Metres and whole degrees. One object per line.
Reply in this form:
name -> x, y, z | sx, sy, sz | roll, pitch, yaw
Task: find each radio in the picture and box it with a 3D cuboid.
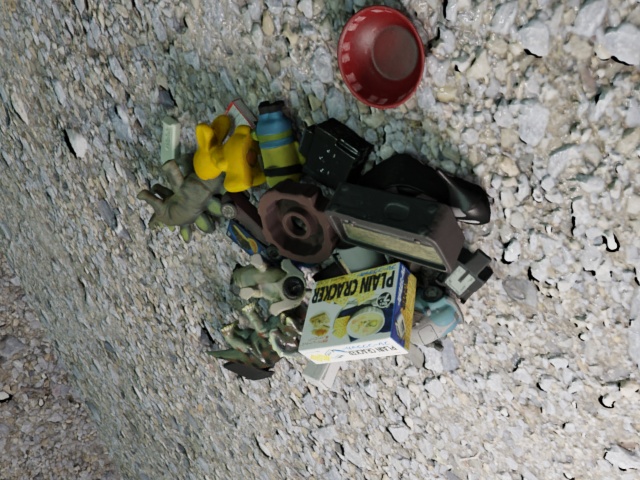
radio -> 0.128, -0.025, 0.947 | 0.230, 0.073, 0.131 | 15, 160, 31

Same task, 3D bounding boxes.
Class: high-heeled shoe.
high-heeled shoe -> 0.185, -0.079, 0.962 | 0.145, 0.086, 0.249 | 39, 163, -29

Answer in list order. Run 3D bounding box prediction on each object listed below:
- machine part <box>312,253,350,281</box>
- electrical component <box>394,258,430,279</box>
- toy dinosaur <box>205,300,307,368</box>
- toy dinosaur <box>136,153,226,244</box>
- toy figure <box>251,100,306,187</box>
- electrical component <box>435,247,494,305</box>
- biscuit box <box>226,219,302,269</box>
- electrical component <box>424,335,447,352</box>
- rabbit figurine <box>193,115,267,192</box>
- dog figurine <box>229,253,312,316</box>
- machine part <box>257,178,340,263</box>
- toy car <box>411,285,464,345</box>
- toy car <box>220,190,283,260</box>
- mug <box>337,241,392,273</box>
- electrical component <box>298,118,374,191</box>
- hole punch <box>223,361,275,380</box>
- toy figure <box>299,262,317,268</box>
machine part -> 0.039, 0.071, 1.180 | 0.084, 0.039, 0.139 | 49, 135, -6
electrical component -> 0.179, 0.032, 1.034 | 0.078, 0.045, 0.102 | 49, 142, 48
toy dinosaur -> -0.142, 0.257, 1.362 | 0.192, 0.131, 0.404 | 52, 131, 9
toy dinosaur -> -0.304, -0.113, 1.318 | 0.471, 0.105, 0.198 | -32, 100, 41
toy figure -> -0.088, -0.188, 1.091 | 0.082, 0.089, 0.179 | 12, 126, 42
electrical component -> 0.268, 0.053, 0.964 | 0.075, 0.048, 0.119 | 39, 134, 15
biscuit box -> -0.130, 0.016, 1.273 | 0.203, 0.059, 0.062 | 39, 134, 15
electrical component -> 0.216, 0.191, 1.112 | 0.094, 0.021, 0.063 | 25, 130, 26
rabbit figurine -> -0.208, -0.175, 1.135 | 0.173, 0.122, 0.162 | -3, 115, 38
dog figurine -> -0.114, 0.101, 1.221 | 0.172, 0.121, 0.190 | 29, 168, -9
machine part -> -0.039, -0.036, 1.066 | 0.180, 0.056, 0.179 | 18, 131, 23
toy car -> 0.185, 0.146, 1.036 | 0.162, 0.103, 0.109 | 11, 145, 37
toy car -> -0.140, -0.033, 1.201 | 0.202, 0.089, 0.053 | 44, 119, -14
mug -> 0.101, 0.039, 1.082 | 0.110, 0.081, 0.107 | -5, 121, 41
electrical component -> 0.023, -0.164, 1.036 | 0.134, 0.058, 0.114 | 36, 131, 18
hole punch -> -0.193, 0.336, 1.518 | 0.115, 0.092, 0.142 | 36, 139, -24
toy figure -> -0.003, -0.005, 1.151 | 0.058, 0.064, 0.154 | 17, 130, -12
